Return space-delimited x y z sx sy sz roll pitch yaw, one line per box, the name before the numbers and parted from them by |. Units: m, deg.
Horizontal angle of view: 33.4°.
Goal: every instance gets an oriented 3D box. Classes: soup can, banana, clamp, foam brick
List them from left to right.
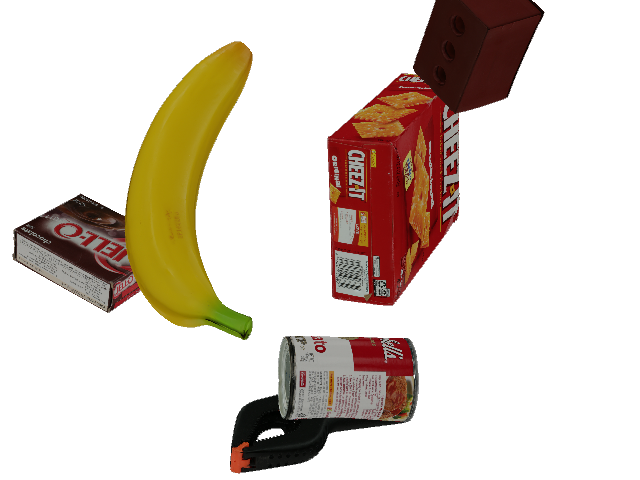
banana | -0.071 -0.029 0.585 0.069 0.198 0.037 -1 -32 -2
clamp | -0.011 0.182 1.089 0.165 0.036 0.209 18 28 25
soup can | 0.020 0.111 0.855 0.102 0.068 0.068 2 0 -10
foam brick | 0.105 -0.135 0.724 0.051 0.053 0.078 -22 -32 -29

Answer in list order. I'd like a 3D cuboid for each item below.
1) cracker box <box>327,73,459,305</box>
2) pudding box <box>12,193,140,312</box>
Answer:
cracker box | 0.078 -0.056 1.046 0.072 0.164 0.213 8 27 22
pudding box | -0.202 0.010 0.950 0.114 0.039 0.089 24 33 20
